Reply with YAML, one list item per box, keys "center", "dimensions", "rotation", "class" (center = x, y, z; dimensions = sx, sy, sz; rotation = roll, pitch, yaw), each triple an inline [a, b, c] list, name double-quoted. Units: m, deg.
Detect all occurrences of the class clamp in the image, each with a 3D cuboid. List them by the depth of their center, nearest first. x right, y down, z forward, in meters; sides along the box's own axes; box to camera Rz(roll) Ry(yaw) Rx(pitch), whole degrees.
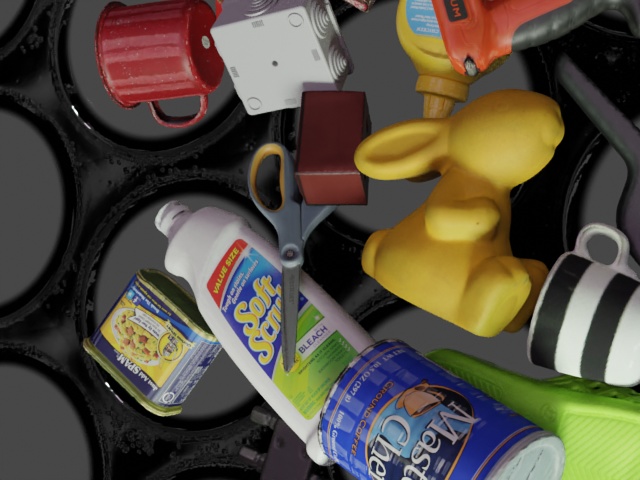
- center: [0.265, -0.051, 0.752]
  dimensions: [0.165, 0.036, 0.210]
  rotation: [-12, 85, 23]
  class: "clamp"

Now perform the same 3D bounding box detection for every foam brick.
- center: [0.012, -0.072, 0.840]
  dimensions: [0.051, 0.053, 0.078]
  rotation: [-1, 63, 11]
  class: "foam brick"

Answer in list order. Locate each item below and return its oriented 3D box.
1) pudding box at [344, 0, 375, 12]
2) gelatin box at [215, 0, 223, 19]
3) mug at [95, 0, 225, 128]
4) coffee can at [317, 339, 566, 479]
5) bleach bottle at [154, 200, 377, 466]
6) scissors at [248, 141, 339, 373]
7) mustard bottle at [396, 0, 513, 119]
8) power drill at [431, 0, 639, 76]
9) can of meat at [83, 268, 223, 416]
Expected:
- center: [0.015, -0.250, 0.856]
  dimensions: [0.113, 0.039, 0.090]
  rotation: [32, 89, 8]
  class: "pudding box"
- center: [-0.052, -0.209, 0.905]
  dimensions: [0.073, 0.030, 0.089]
  rotation: [-3, 86, 24]
  class: "gelatin box"
- center: [-0.130, -0.151, 0.913]
  dimensions: [0.082, 0.093, 0.117]
  rotation: [-3, 117, 19]
  class: "mug"
- center: [0.082, 0.145, 0.741]
  dimensions: [0.140, 0.102, 0.103]
  rotation: [30, 100, 38]
  class: "coffee can"
- center: [-0.050, 0.061, 0.869]
  dimensions: [0.251, 0.068, 0.102]
  rotation: [42, 86, 22]
  class: "bleach bottle"
- center: [-0.006, 0.001, 0.846]
  dimensions: [0.096, 0.016, 0.202]
  rotation: [-18, 61, 4]
  class: "scissors"
- center: [0.110, -0.183, 0.816]
  dimensions: [0.096, 0.058, 0.191]
  rotation: [14, 93, 19]
  class: "mustard bottle"
- center: [0.165, -0.205, 0.742]
  dimensions: [0.188, 0.057, 0.184]
  rotation: [-15, 84, 14]
  class: "power drill"
- center: [-0.139, 0.085, 0.916]
  dimensions: [0.102, 0.057, 0.084]
  rotation: [40, 101, 20]
  class: "can of meat"
